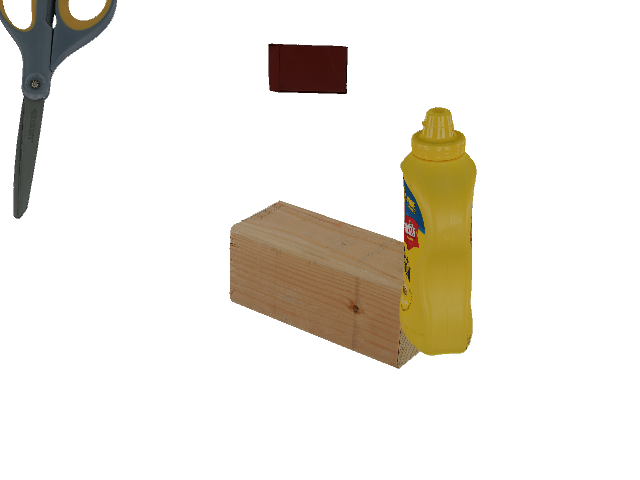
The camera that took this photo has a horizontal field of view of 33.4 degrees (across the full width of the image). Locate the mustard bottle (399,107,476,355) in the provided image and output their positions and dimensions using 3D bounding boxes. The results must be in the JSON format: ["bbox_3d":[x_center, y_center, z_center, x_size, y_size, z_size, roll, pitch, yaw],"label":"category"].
[{"bbox_3d":[0.092,-0.012,0.844,0.058,0.192,0.096,-3,26,-3],"label":"mustard bottle"}]

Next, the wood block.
[{"bbox_3d":[0.015,0.040,1.078,0.206,0.091,0.090,20,31,30],"label":"wood block"}]

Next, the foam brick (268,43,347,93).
[{"bbox_3d":[-0.014,-0.185,1.152,0.078,0.051,0.053,-1,11,-14],"label":"foam brick"}]

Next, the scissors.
[{"bbox_3d":[-0.184,-0.118,0.759,0.096,0.202,0.016,-10,-13,-11],"label":"scissors"}]
